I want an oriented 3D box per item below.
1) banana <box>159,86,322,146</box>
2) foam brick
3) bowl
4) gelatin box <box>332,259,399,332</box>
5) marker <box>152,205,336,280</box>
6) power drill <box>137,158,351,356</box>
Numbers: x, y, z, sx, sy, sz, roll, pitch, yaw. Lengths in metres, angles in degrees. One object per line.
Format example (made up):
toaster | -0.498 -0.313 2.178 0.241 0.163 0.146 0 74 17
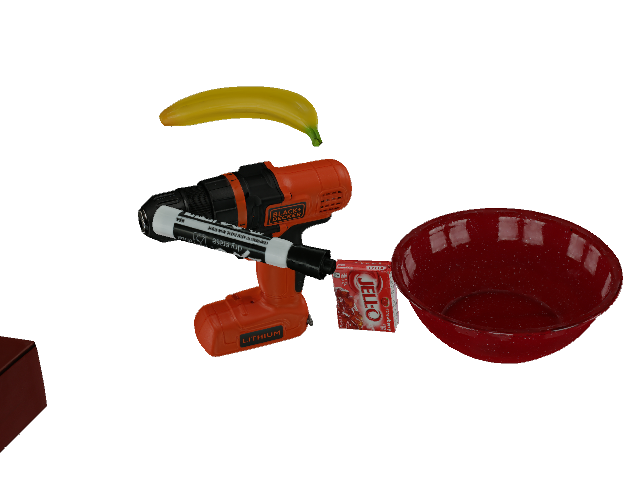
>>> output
banana | -0.085 -0.149 1.221 0.198 0.037 0.069 8 42 17
foam brick | -0.224 0.103 0.694 0.053 0.051 0.078 6 29 22
bowl | 0.130 0.039 0.765 0.162 0.055 0.162 -1 32 1
gelatin box | 0.056 0.068 1.310 0.073 0.089 0.030 3 29 18
marker | -0.047 0.001 0.658 0.121 0.020 0.020 15 5 19
power drill | -0.068 0.018 0.927 0.184 0.188 0.057 -11 47 -21
